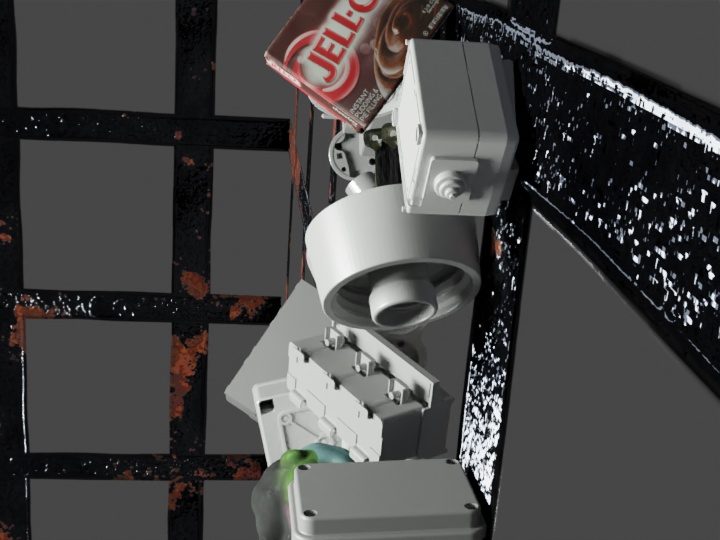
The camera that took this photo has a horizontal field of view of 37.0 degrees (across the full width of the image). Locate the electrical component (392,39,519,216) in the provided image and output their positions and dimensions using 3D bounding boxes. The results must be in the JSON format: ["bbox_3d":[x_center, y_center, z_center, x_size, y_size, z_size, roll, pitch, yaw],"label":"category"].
[{"bbox_3d":[0.055,-0.074,0.593,0.061,0.061,0.096,100,169,-49],"label":"electrical component"}]

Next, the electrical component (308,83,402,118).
[{"bbox_3d":[0.004,-0.163,0.856,0.108,0.108,0.060,104,160,-60],"label":"electrical component"}]

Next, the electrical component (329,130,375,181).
[{"bbox_3d":[-0.006,-0.120,1.121,0.047,0.055,0.055,-129,41,-85],"label":"electrical component"}]

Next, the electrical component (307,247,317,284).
[{"bbox_3d":[0.000,0.000,0.918,0.095,0.059,0.053,64,143,41],"label":"electrical component"}]

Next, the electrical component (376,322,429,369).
[{"bbox_3d":[0.023,0.053,0.854,0.073,0.052,0.138,-102,15,-63],"label":"electrical component"}]

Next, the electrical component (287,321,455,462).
[{"bbox_3d":[0.002,0.087,0.760,0.121,0.063,0.078,35,129,47],"label":"electrical component"}]

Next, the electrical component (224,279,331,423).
[{"bbox_3d":[-0.070,0.101,1.180,0.150,0.089,0.061,-56,-3,-15],"label":"electrical component"}]

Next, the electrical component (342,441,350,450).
[{"bbox_3d":[0.013,0.135,0.927,0.076,0.047,0.065,-129,41,-77],"label":"electrical component"}]

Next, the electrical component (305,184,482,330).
[{"bbox_3d":[0.023,0.001,0.663,0.108,0.108,0.060,105,159,-61],"label":"electrical component"}]

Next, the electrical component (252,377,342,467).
[{"bbox_3d":[-0.036,0.151,0.993,0.056,0.109,0.108,-131,30,-77],"label":"electrical component"}]

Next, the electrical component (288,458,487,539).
[{"bbox_3d":[0.014,0.157,0.652,0.078,0.113,0.057,-112,22,-73],"label":"electrical component"}]

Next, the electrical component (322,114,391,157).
[{"bbox_3d":[0.004,-0.139,0.953,0.083,0.076,0.047,112,159,-70],"label":"electrical component"}]
